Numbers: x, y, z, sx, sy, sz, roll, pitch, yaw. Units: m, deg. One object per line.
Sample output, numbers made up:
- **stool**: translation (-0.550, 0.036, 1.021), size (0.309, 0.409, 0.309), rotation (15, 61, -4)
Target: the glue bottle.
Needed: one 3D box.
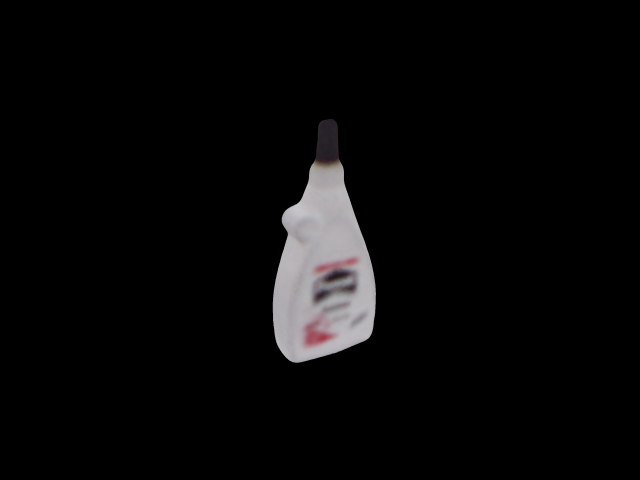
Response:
- **glue bottle**: translation (0.004, 0.001, 0.400), size (0.078, 0.173, 0.037), rotation (-16, 31, -28)
